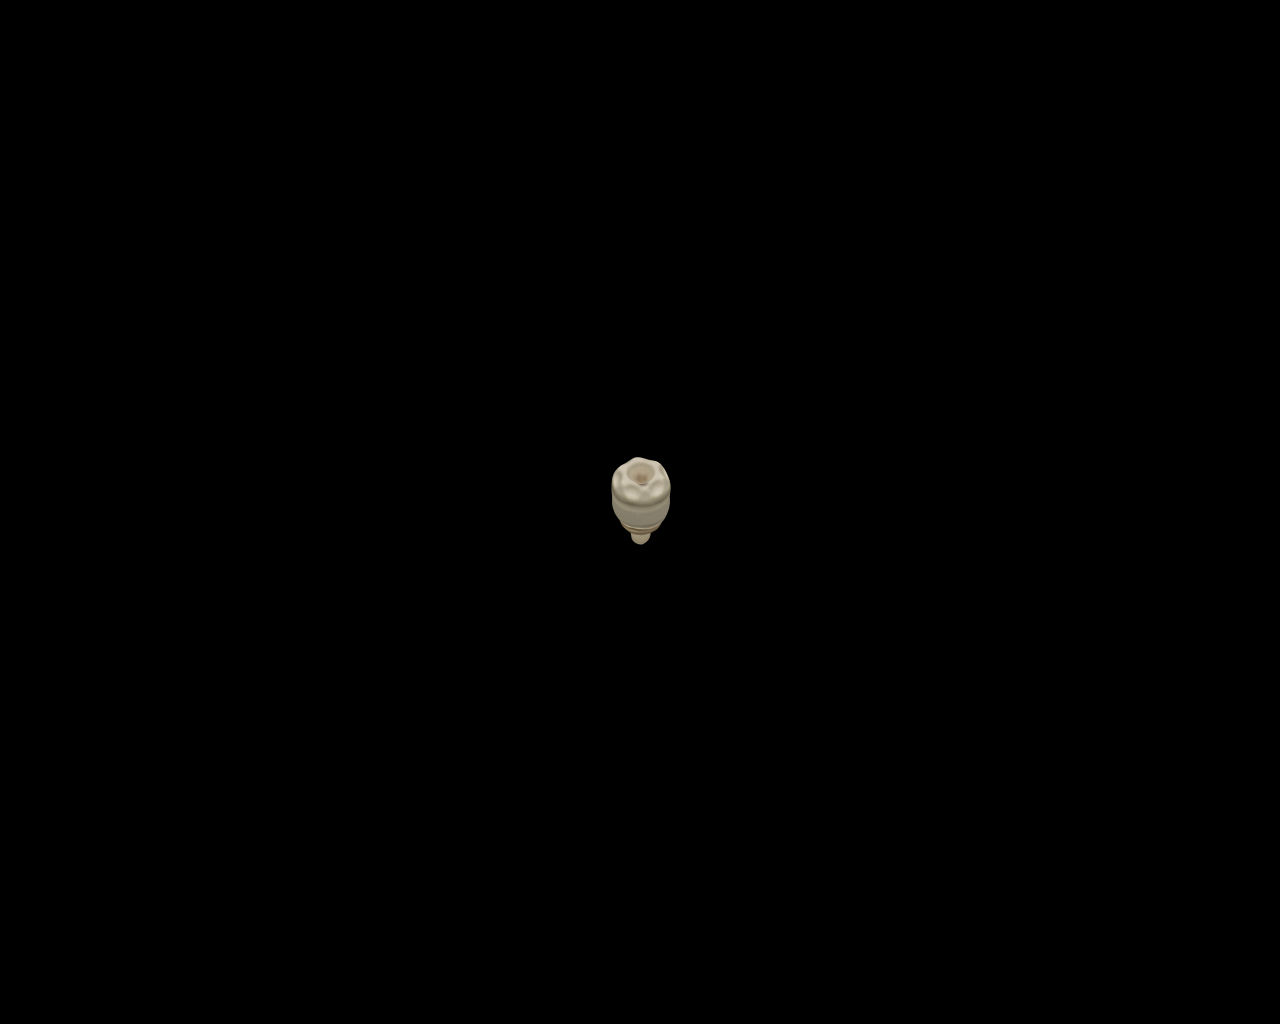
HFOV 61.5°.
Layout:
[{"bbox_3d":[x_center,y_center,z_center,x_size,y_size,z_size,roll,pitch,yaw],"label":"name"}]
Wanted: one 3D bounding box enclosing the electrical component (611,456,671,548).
[{"bbox_3d":[0.001,-0.003,0.650,0.035,0.035,0.061,0,-45,0],"label":"electrical component"}]
